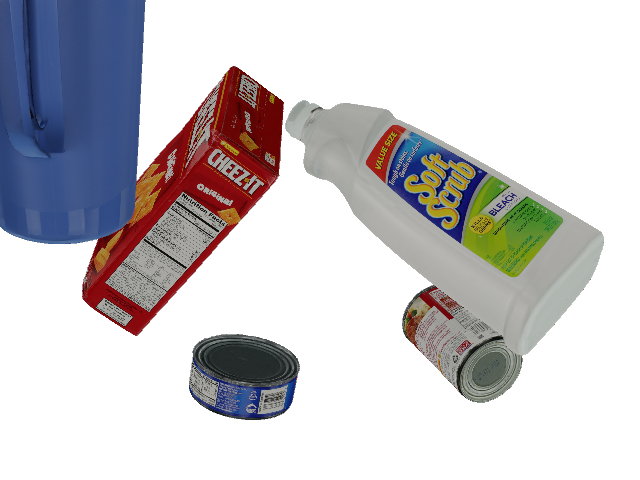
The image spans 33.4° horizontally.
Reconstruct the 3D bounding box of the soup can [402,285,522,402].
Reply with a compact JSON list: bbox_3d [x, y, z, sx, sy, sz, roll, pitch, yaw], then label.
[{"bbox_3d":[0.128,0.092,0.969,0.068,0.068,0.102,0,25,-27],"label":"soup can"}]

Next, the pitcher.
[{"bbox_3d":[-0.191,-0.120,0.763,0.148,0.243,0.145,-20,35,-39],"label":"pitcher"}]

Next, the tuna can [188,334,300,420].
[{"bbox_3d":[-0.061,0.108,0.849,0.086,0.034,0.086,9,19,-3],"label":"tuna can"}]

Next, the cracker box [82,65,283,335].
[{"bbox_3d":[-0.126,-0.040,0.986,0.072,0.214,0.164,35,24,-19],"label":"cracker box"}]

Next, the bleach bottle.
[{"bbox_3d":[0.071,-0.027,0.771,0.251,0.068,0.102,34,60,24],"label":"bleach bottle"}]
